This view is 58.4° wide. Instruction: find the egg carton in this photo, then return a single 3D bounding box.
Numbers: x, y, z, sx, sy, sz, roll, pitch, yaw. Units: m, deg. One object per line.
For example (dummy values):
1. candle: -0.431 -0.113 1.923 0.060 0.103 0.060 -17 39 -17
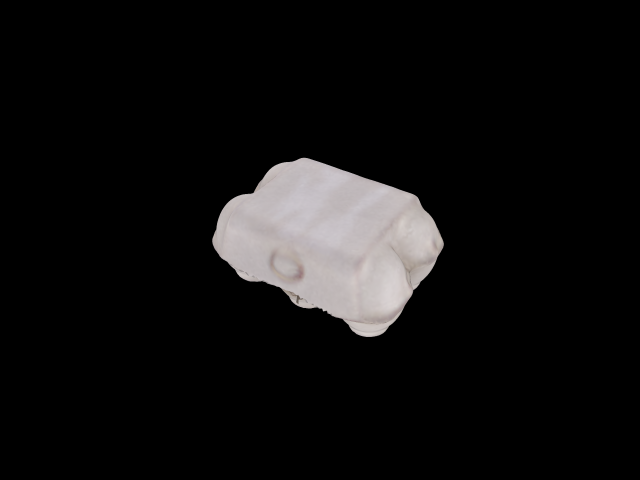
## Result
1. egg carton: 0.004 0.001 0.400 0.150 0.069 0.107 22 45 24
